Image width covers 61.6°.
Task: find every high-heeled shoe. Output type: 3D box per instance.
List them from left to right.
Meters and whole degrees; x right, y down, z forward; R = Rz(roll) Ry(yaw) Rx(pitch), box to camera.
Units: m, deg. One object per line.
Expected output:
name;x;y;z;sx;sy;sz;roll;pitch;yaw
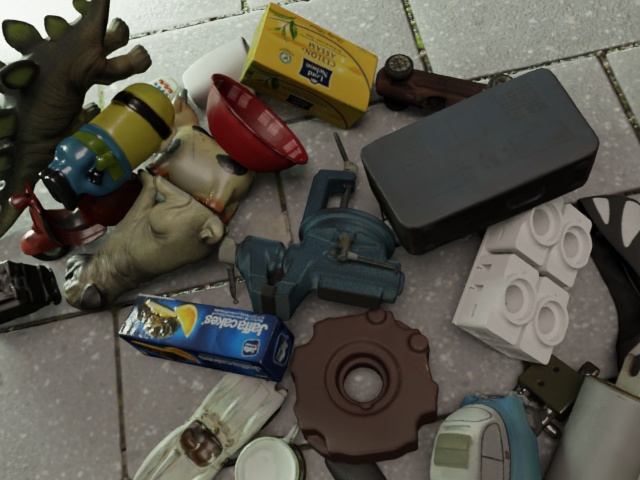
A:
high-heeled shoe;0.343;0.060;0.631;0.145;0.086;0.249;24;70;18

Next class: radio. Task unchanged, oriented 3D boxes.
radio;0.173;-0.084;0.596;0.230;0.073;0.131;-24;59;5

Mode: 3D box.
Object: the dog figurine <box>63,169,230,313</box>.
dog figurine;-0.217;0.027;0.660;0.173;0.121;0.190;18;71;53

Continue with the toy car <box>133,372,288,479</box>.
toy car;-0.123;0.225;0.621;0.074;0.056;0.202;41;78;18

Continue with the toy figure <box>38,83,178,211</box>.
toy figure;-0.247;-0.114;0.641;0.082;0.089;0.180;36;59;14

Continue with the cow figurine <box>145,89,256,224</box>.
cow figurine;-0.175;-0.122;0.740;0.195;0.085;0.127;32;73;12

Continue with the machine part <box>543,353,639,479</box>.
machine part;0.279;0.230;0.548;0.079;0.079;0.243;22;92;12

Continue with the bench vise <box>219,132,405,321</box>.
bench vise;-0.002;-0.009;0.668;0.224;0.128;0.241;3;53;14

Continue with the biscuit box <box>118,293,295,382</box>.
biscuit box;-0.133;0.113;0.629;0.203;0.062;0.059;4;56;24

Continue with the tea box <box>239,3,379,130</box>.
tea box;-0.013;-0.234;0.738;0.169;0.068;0.098;19;70;-21

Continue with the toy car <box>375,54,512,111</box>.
toy car;0.173;-0.195;0.734;0.202;0.089;0.053;17;70;10

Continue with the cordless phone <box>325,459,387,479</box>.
cordless phone;0.038;0.318;0.572;0.146;0.088;0.184;-35;60;-7

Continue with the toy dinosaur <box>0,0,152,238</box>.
toy dinosaur;-0.356;-0.146;0.682;0.105;0.198;0.471;43;120;24

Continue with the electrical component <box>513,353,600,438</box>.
electrical component;0.271;0.176;0.612;0.102;0.045;0.078;-43;44;-14

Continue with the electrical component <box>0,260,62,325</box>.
electrical component;-0.414;0.075;0.670;0.134;0.115;0.058;-20;82;-2

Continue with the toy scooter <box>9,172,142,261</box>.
toy scooter;-0.319;-0.046;0.698;0.184;0.135;0.075;-33;69;-9

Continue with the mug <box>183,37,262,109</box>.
mug;-0.139;-0.225;0.784;0.107;0.080;0.109;-20;77;8

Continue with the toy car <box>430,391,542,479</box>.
toy car;0.166;0.231;0.551;0.109;0.103;0.161;-16;57;47

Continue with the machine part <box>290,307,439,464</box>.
machine part;0.049;0.164;0.614;0.179;0.056;0.179;-3;59;6
